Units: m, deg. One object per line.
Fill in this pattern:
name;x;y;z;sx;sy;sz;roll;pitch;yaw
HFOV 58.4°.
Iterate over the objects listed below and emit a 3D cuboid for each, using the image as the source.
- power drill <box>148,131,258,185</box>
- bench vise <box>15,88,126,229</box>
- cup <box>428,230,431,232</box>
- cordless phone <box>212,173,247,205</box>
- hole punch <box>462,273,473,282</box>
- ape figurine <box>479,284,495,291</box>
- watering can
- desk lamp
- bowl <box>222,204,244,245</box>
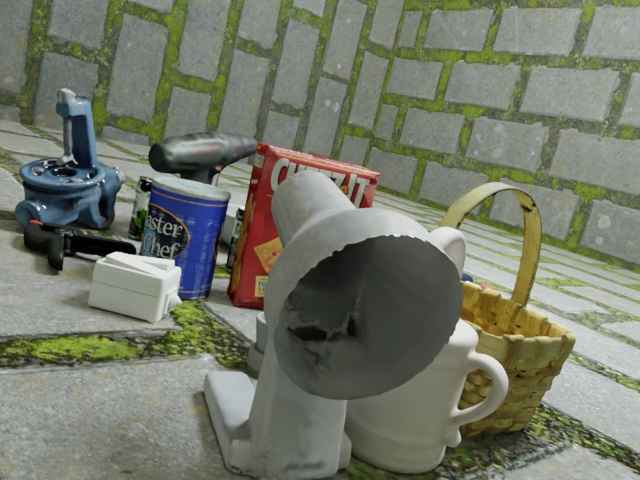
power drill;-0.215;-0.100;1.046;0.075;0.208;0.230;20;12;33
bench vise;-0.394;-0.127;0.921;0.121;0.220;0.207;13;10;-3
cup;0.205;0.016;1.302;0.091;0.095;0.118;16;10;12
cordless phone;-0.205;-0.116;1.212;0.147;0.185;0.094;15;10;6
hole punch;0.172;0.083;0.900;0.100;0.091;0.109;22;13;39
ape figurine;0.233;0.109;0.833;0.077;0.092;0.076;22;13;38
watering can;0.072;0.080;0.483;0.172;0.194;0.101;16;10;12
desk lamp;-0.008;0.063;0.414;0.118;0.213;0.202;9;11;-24
bowl;-0.126;-0.014;1.078;0.167;0.075;0.167;13;10;-2
